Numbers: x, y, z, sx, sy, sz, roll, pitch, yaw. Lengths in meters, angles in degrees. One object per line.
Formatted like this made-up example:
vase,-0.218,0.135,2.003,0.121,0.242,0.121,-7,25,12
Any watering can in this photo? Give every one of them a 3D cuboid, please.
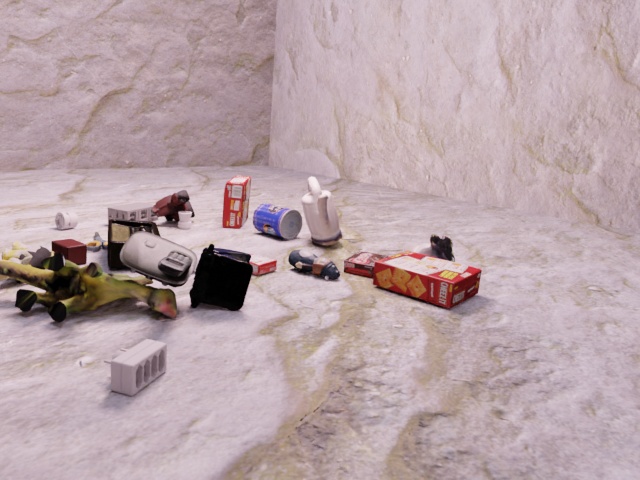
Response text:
watering can,0.005,-0.082,1.626,0.104,0.222,0.351,-16,16,-3

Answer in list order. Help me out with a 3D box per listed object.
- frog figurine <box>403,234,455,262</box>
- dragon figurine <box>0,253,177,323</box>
frog figurine,0.292,0.054,1.446,0.157,0.123,0.139,-32,-4,39
dragon figurine,-0.471,0.093,1.062,0.411,0.122,0.241,12,-2,24
